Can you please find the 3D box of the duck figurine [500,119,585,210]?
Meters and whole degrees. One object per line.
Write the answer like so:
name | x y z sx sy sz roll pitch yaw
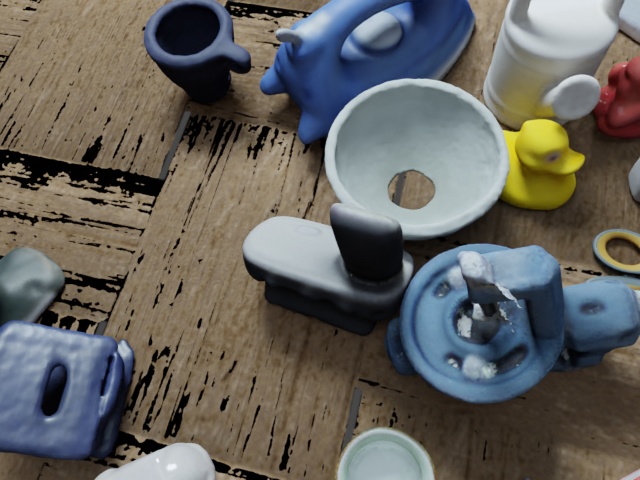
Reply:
duck figurine | 0.198 -0.082 0.540 0.104 0.086 0.077 32 73 17

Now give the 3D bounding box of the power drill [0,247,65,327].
power drill | -0.309 0.014 0.475 0.075 0.208 0.230 29 72 16

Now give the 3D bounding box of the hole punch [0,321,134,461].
hole punch | -0.222 0.126 0.484 0.101 0.091 0.108 3 67 6

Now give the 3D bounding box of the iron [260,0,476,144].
iron | 0.063 -0.213 0.577 0.258 0.141 0.118 -33 68 -9

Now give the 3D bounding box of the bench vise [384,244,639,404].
bench vise | 0.151 0.040 0.419 0.207 0.220 0.121 -22 67 -4

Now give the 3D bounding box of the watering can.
watering can | 0.220 -0.187 0.524 0.101 0.194 0.172 -20 67 -4

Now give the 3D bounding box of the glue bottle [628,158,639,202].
glue bottle | 0.331 -0.086 0.483 0.078 0.173 0.037 -4 66 4

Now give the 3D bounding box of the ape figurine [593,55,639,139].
ape figurine | 0.304 -0.144 0.554 0.076 0.092 0.078 35 74 18

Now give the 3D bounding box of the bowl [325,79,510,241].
bowl | 0.089 -0.066 0.549 0.167 0.075 0.167 -2 67 4

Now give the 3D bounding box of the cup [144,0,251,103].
cup | -0.116 -0.187 0.607 0.117 0.095 0.092 26 71 15

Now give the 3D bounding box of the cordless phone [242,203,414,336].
cordless phone | 0.004 0.002 0.467 0.147 0.185 0.094 14 69 11

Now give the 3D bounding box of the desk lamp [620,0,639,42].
desk lamp | 0.396 -0.261 0.530 0.118 0.214 0.203 -41 69 -12

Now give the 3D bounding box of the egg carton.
egg carton | -0.144 0.230 0.445 0.150 0.069 0.107 -27 67 -7
